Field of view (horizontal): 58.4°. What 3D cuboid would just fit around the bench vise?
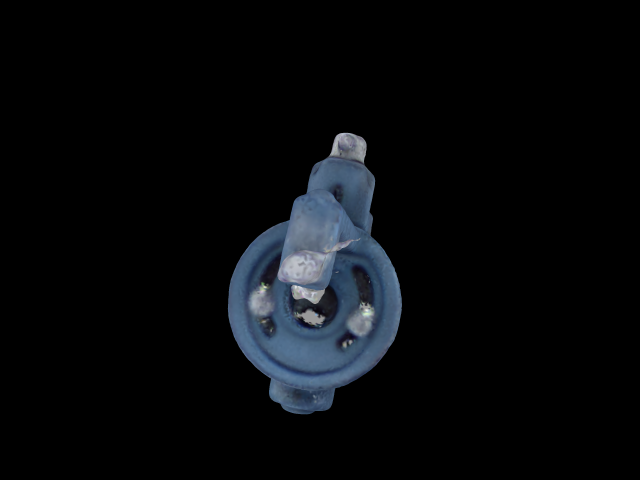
[{"bbox_3d":[-0.008,0.002,0.400,0.121,0.220,0.207,-6,66,-2],"label":"bench vise"}]
